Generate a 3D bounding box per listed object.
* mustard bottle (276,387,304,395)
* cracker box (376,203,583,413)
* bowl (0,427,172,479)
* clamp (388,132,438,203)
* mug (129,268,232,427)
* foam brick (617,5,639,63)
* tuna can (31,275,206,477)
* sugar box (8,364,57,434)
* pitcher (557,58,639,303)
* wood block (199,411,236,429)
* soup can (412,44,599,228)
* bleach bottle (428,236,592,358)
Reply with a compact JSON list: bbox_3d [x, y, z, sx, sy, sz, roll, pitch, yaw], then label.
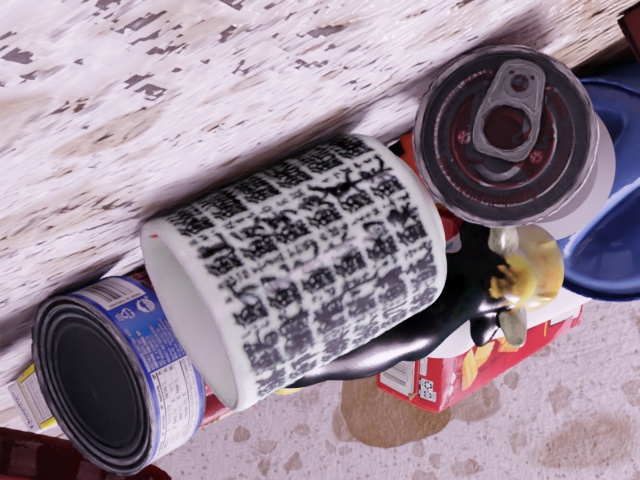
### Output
[{"bbox_3d":[0.027,0.044,0.871,0.191,0.096,0.058,-25,-177,-21],"label":"mustard bottle"},{"bbox_3d":[0.140,0.024,0.865,0.072,0.164,0.213,21,-150,39],"label":"cracker box"},{"bbox_3d":[-0.155,0.126,0.510,0.162,0.055,0.162,11,175,1],"label":"bowl"},{"bbox_3d":[0.033,-0.018,0.598,0.120,0.039,0.172,-24,174,-31],"label":"clamp"},{"bbox_3d":[-0.076,0.057,0.547,0.093,0.081,0.117,-24,174,-31],"label":"mug"},{"bbox_3d":[0.187,-0.097,0.505,0.051,0.053,0.078,-31,174,37],"label":"foam brick"},{"bbox_3d":[-0.091,0.060,0.478,0.033,0.086,0.086,-25,175,-42],"label":"tuna can"},{"bbox_3d":[-0.137,0.080,0.681,0.093,0.048,0.176,-25,174,-28],"label":"sugar box"},{"bbox_3d":[0.220,-0.061,0.694,0.242,0.149,0.145,-26,144,-45],"label":"pitcher"},{"bbox_3d":[-0.071,0.098,0.953,0.090,0.091,0.205,-29,175,36],"label":"wood block"},{"bbox_3d":[0.080,-0.041,0.442,0.068,0.068,0.102,-28,176,15],"label":"soup can"},{"bbox_3d":[0.131,0.023,0.713,0.103,0.068,0.250,16,-152,38],"label":"bleach bottle"}]
